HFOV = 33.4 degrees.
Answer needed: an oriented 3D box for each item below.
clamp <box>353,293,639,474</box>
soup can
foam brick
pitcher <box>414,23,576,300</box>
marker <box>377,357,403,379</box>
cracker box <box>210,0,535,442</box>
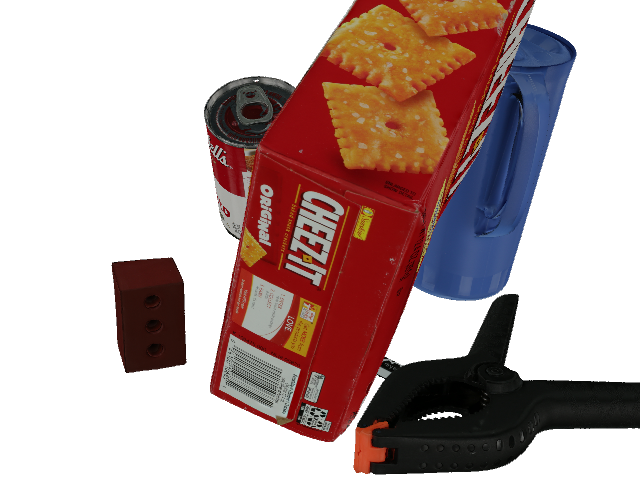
[{"bbox_3d":[0.100,0.088,0.641,0.209,0.036,0.165,-12,26,-28],"label":"clamp"},{"bbox_3d":[-0.041,-0.054,0.742,0.068,0.068,0.102,0,-40,2],"label":"soup can"},{"bbox_3d":[-0.141,0.060,0.879,0.053,0.078,0.051,-7,25,-16],"label":"foam brick"},{"bbox_3d":[0.140,-0.066,0.949,0.145,0.243,0.149,21,31,24],"label":"pitcher"},{"bbox_3d":[0.059,0.113,0.934,0.121,0.020,0.020,26,9,18],"label":"marker"},{"bbox_3d":[0.032,-0.037,0.492,0.072,0.164,0.213,24,48,8],"label":"cracker box"}]
